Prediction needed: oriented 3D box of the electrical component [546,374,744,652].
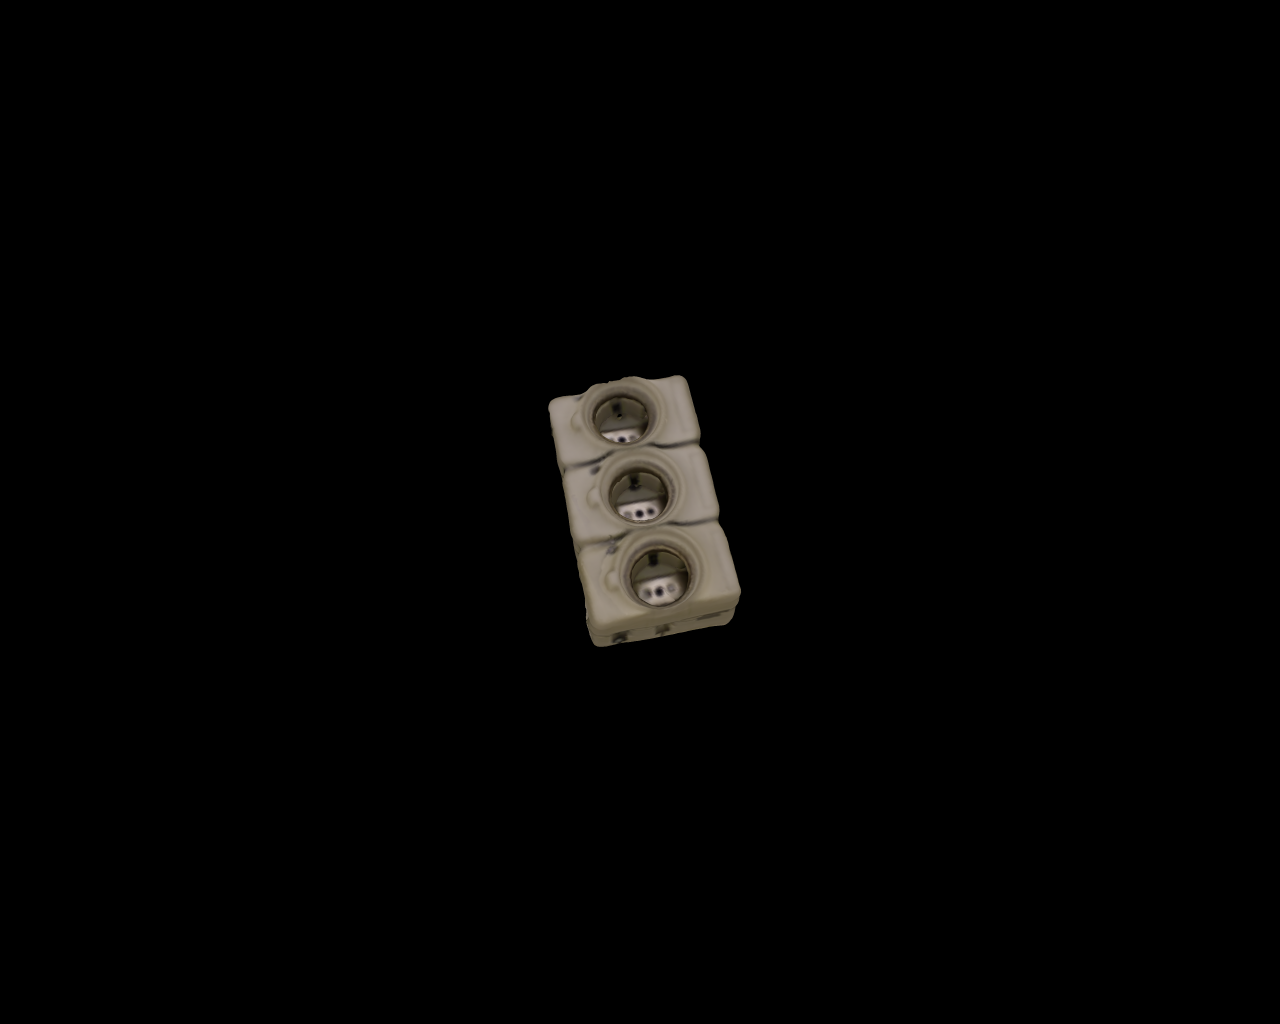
[{"bbox_3d":[0.001,-0.003,0.650,0.089,0.150,0.061,-11,-24,-5],"label":"electrical component"}]
